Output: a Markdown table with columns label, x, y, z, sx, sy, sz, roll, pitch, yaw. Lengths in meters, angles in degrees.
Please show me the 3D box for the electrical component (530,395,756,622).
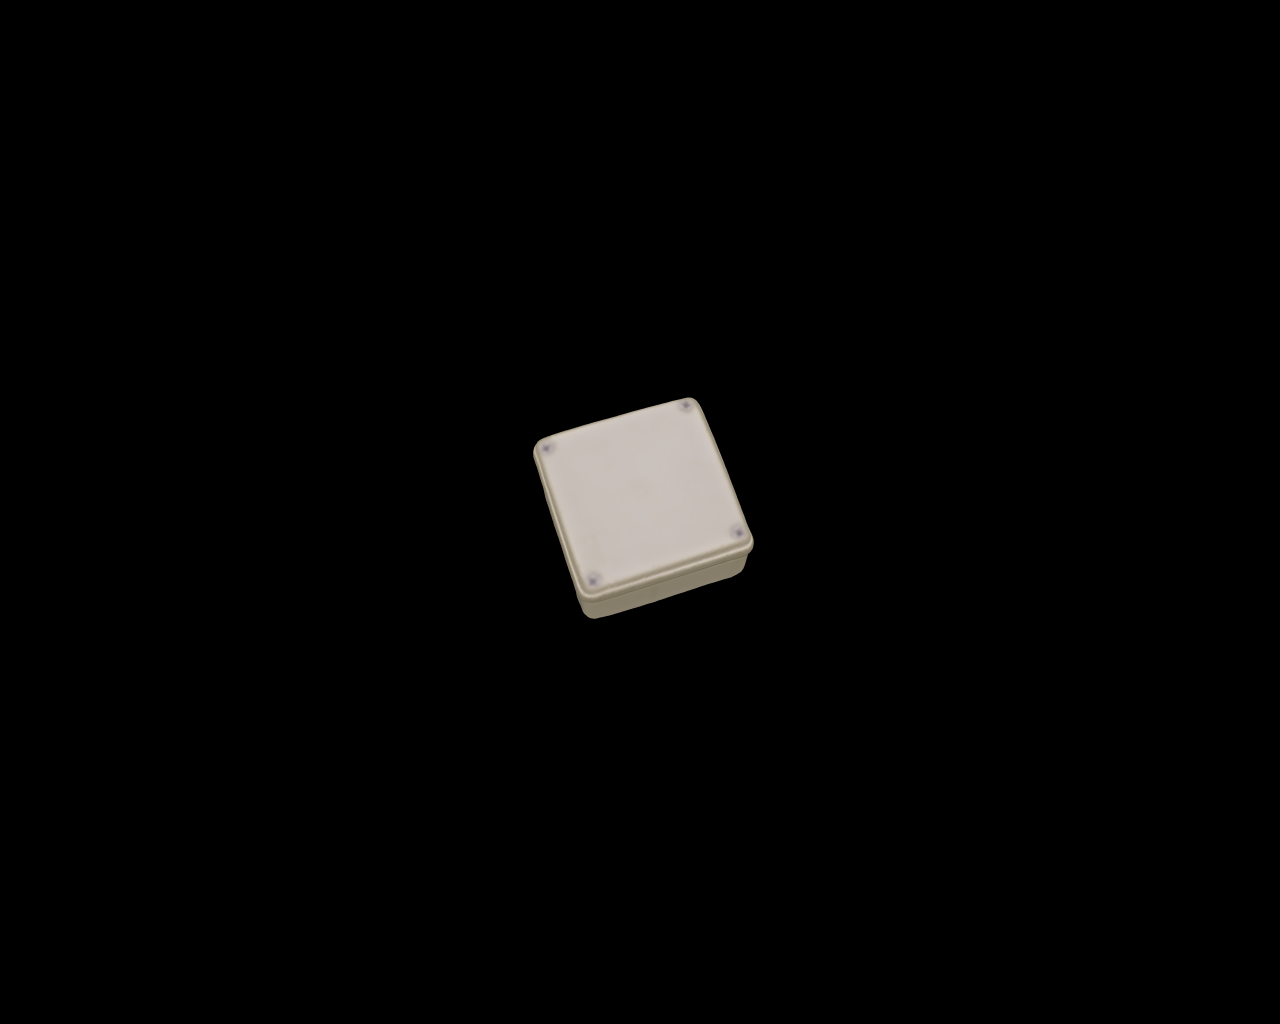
| label | x | y | z | sx | sy | sz | roll | pitch | yaw |
| --- | --- | --- | --- | --- | --- | --- | --- | --- | --- |
| electrical component | 0.001 | -0.003 | 0.650 | 0.109 | 0.109 | 0.056 | -17 | -22 | -7 |
